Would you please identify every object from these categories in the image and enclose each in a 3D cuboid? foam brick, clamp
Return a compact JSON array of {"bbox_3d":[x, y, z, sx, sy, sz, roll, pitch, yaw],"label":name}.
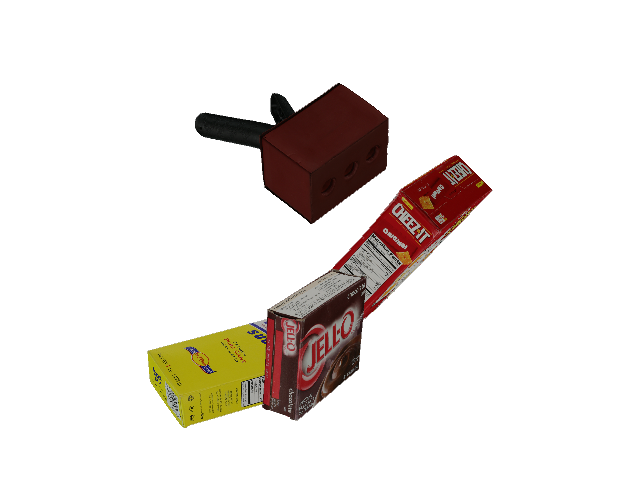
[{"bbox_3d":[0.003,-0.061,0.739,0.078,0.053,0.051,-38,58,-26],"label":"foam brick"},{"bbox_3d":[-0.044,-0.104,1.085,0.120,0.039,0.172,-22,37,-30],"label":"clamp"}]

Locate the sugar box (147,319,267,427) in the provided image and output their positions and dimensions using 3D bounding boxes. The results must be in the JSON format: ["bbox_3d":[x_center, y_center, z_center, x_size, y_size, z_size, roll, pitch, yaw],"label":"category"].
[{"bbox_3d":[-0.075,0.125,1.074,0.176,0.048,0.093,-16,31,-23],"label":"sugar box"}]

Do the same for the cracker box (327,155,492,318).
[{"bbox_3d":[0.088,0.007,1.271,0.214,0.072,0.163,-49,-8,34],"label":"cracker box"}]

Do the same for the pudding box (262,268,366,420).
[{"bbox_3d":[-0.004,0.083,0.882,0.039,0.090,0.113,15,23,24],"label":"pudding box"}]
